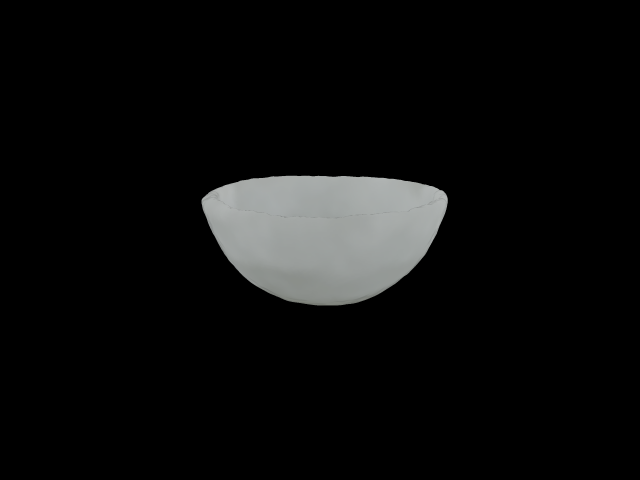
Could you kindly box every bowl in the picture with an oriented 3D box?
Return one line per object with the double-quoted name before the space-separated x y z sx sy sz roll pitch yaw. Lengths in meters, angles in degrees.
"bowl" 0.004 0.001 0.400 0.167 0.075 0.167 0 15 0
